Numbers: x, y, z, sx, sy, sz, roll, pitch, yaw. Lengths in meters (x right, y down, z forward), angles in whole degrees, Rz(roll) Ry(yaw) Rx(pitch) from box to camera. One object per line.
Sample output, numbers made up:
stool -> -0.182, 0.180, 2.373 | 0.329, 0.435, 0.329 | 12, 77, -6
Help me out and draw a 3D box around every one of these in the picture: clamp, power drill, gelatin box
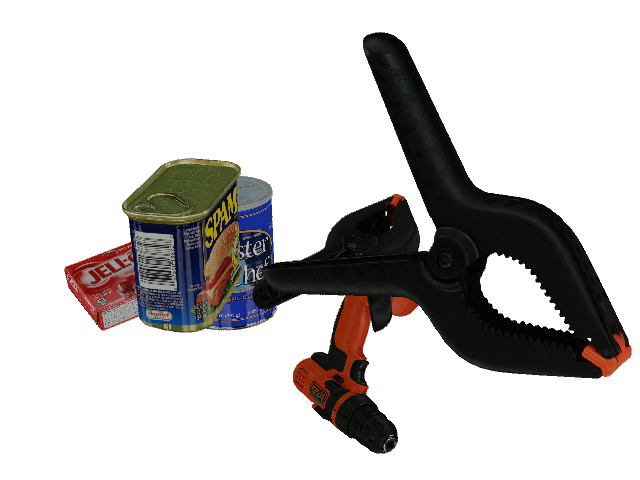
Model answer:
clamp -> 0.039, 0.017, 0.875 | 0.120, 0.039, 0.171 | 21, 45, 32
power drill -> 0.051, 0.133, 1.248 | 0.057, 0.188, 0.185 | 13, 13, -41
gelatin box -> -0.177, 0.037, 0.970 | 0.089, 0.030, 0.073 | -22, 42, -26
clamp -> 0.072, -0.004, 0.564 | 0.210, 0.165, 0.036 | 29, 25, 25

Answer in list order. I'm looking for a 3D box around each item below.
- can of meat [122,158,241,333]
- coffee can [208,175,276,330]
can of meat -> -0.088, 0.002, 0.712 | 0.057, 0.084, 0.102 | 5, 25, 12
coffee can -> -0.101, 0.012, 1.151 | 0.103, 0.140, 0.103 | -1, 22, 0
